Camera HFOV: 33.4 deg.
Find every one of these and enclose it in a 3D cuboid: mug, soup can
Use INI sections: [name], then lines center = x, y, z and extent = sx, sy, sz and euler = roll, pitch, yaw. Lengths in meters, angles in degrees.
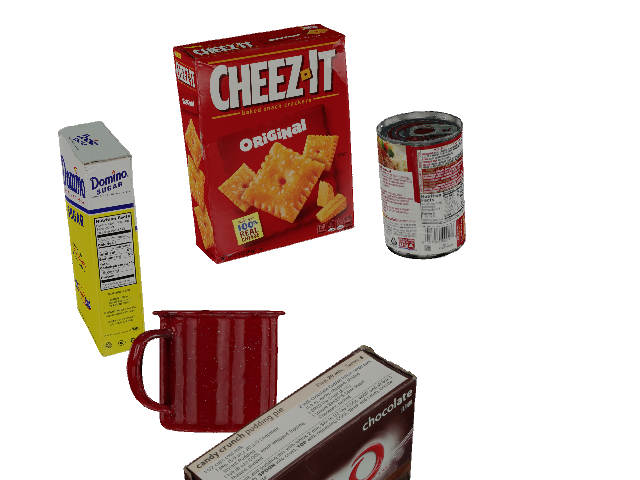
[mug]
center = -0.080, 0.089, 0.738
extent = 0.117, 0.081, 0.093
euler = 4, -6, -42
[soup can]
center = 0.082, -0.044, 0.855
extent = 0.068, 0.102, 0.068
euler = -5, 26, 2

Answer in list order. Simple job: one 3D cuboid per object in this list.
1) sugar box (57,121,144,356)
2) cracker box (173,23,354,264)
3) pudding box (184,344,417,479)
[sugar box]
center = -0.184, -0.002, 0.895
extent = 0.048, 0.176, 0.093
euler = -14, 28, -22
[cracker box]
center = -0.052, -0.099, 1.087
extent = 0.164, 0.214, 0.072
euler = -14, 26, -23
[pudding box]
center = -0.006, 0.112, 0.484
extent = 0.039, 0.090, 0.113
euler = 30, 46, 33
